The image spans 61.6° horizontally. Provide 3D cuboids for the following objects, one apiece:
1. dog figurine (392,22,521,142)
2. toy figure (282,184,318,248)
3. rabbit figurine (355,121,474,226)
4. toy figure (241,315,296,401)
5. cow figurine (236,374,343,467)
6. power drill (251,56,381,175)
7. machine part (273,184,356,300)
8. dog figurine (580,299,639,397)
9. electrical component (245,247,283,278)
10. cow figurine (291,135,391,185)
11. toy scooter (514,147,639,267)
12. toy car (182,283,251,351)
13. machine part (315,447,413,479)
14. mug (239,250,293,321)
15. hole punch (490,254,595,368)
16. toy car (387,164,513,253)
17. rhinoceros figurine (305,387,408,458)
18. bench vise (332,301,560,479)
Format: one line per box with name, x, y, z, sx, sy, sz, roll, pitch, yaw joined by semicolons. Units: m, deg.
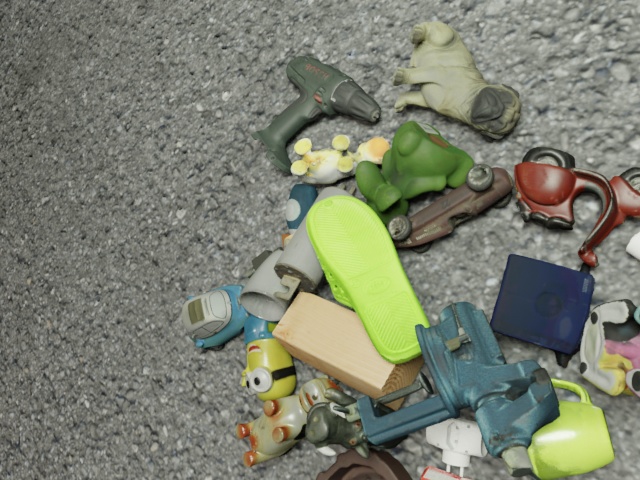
dog figurine;0.226;-0.251;0.827;0.191;0.121;0.172;20;85;17
toy figure;-0.038;-0.021;0.962;0.064;0.058;0.154;168;110;-72
rabbit figurine;0.129;-0.083;0.822;0.121;0.159;0.170;44;119;23
toy figure;-0.086;0.187;0.930;0.082;0.089;0.180;123;147;-58
cow figurine;-0.035;0.285;0.861;0.195;0.127;0.085;-48;57;32
power drill;-0.020;-0.222;0.981;0.207;0.086;0.232;-50;56;18
machine part;-0.002;-0.003;0.876;0.079;0.079;0.243;9;54;35
dog figurine;0.431;0.139;0.590;0.219;0.191;0.108;12;82;1
electrical component;-0.098;0.055;1.003;0.094;0.021;0.063;-34;63;22
cow figurine;0.042;-0.130;0.921;0.167;0.098;0.068;-3;73;14
toy scooter;0.336;-0.042;0.707;0.184;0.075;0.135;20;92;31
toy car;-0.201;0.142;1.003;0.162;0.103;0.109;-27;67;28
machine part;0.069;0.399;0.792;0.179;0.056;0.179;-9;73;32
mug;-0.067;0.076;0.907;0.080;0.109;0.107;-57;9;53
hole punch;0.288;0.083;0.702;0.116;0.092;0.142;14;84;32
toy car;0.190;-0.038;0.791;0.202;0.089;0.053;-33;59;22
rhinoceros figurine;0.048;0.264;0.758;0.112;0.190;0.073;19;87;47
bench vise;0.144;0.189;0.636;0.241;0.128;0.224;-24;52;12
